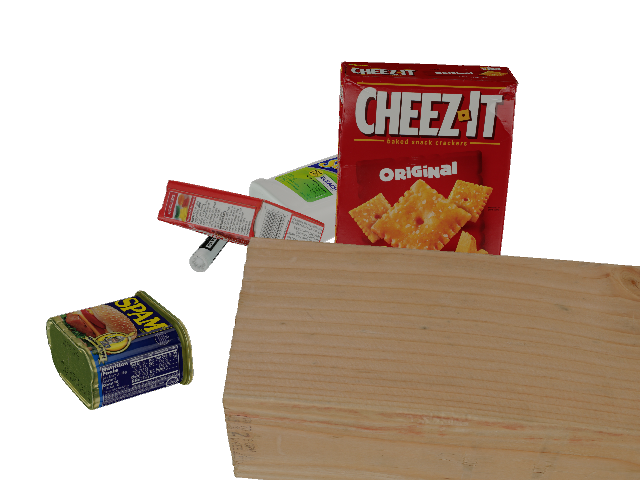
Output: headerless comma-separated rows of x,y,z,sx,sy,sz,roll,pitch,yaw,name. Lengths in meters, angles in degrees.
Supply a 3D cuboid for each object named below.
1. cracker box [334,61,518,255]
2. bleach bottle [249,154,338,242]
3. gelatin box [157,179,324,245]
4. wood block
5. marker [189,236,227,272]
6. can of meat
0.097,-0.059,1.031,0.164,0.214,0.072,2,21,-2,cracker box
0.047,-0.071,1.246,0.250,0.068,0.103,-26,44,-27,bleach bottle
-0.049,-0.011,0.690,0.073,0.030,0.089,13,-3,28,gelatin box
0.064,0.065,0.511,0.206,0.090,0.090,4,-35,4,wood block
-0.097,-0.005,1.043,0.020,0.020,0.121,0,26,18,marker
-0.163,0.087,0.858,0.083,0.057,0.102,-14,26,-30,can of meat
